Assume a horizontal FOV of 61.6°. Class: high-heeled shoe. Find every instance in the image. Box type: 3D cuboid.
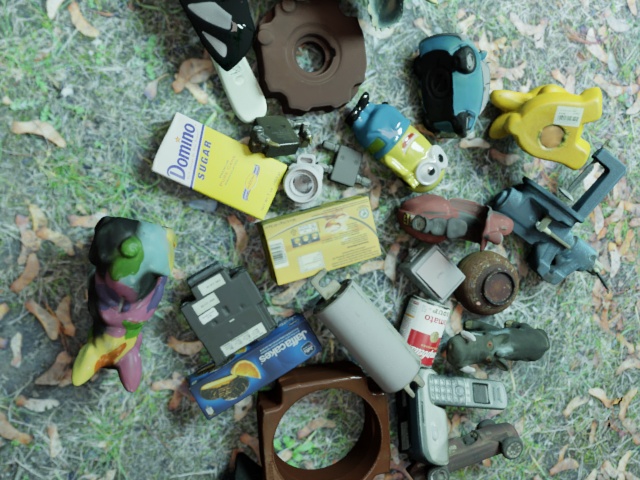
[{"bbox_3d":[-0.198,-0.333,0.737,0.249,0.086,0.145,22,106,11],"label":"high-heeled shoe"}]

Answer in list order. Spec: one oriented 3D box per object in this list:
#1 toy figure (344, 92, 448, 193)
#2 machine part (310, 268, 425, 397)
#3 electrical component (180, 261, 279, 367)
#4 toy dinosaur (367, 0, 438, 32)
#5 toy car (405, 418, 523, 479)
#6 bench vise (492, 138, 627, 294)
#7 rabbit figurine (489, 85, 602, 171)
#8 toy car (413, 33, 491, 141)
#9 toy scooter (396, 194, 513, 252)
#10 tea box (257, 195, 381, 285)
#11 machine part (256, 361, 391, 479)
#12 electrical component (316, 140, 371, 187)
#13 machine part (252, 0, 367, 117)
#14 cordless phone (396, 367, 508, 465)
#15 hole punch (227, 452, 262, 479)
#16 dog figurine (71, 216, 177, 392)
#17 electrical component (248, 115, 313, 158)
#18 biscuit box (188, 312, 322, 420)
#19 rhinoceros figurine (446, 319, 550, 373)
[{"bbox_3d":[0.120,-0.148,0.836,0.180,0.089,0.082,38,98,-5],"label":"toy figure"},{"bbox_3d":[0.071,0.143,0.804,0.079,0.079,0.243,-42,100,-7],"label":"machine part"},{"bbox_3d":[-0.142,0.101,0.806,0.115,0.058,0.134,-29,101,-11],"label":"electrical component"},{"bbox_3d":[-0.014,-0.394,0.731,0.405,0.131,0.192,5,64,-6],"label":"toy dinosaur"},{"bbox_3d":[0.241,0.353,0.907,0.202,0.089,0.053,-14,100,-11],"label":"toy car"},{"bbox_3d":[0.418,-0.050,0.885,0.224,0.129,0.240,38,105,5],"label":"bench vise"},{"bbox_3d":[0.356,-0.195,0.862,0.163,0.173,0.121,3,124,22],"label":"rabbit figurine"},{"bbox_3d":[0.219,-0.242,0.841,0.103,0.109,0.161,-21,110,-29],"label":"toy car"},{"bbox_3d":[0.213,-0.023,0.824,0.184,0.135,0.075,6,106,1],"label":"toy scooter"},{"bbox_3d":[-0.002,-0.002,0.824,0.170,0.068,0.098,-14,99,-13],"label":"tea box"},{"bbox_3d":[0.004,0.301,0.846,0.201,0.087,0.201,-5,98,-13],"label":"machine part"},{"bbox_3d":[0.041,-0.119,0.847,0.094,0.021,0.063,18,90,-14],"label":"electrical component"},{"bbox_3d":[-0.014,-0.273,0.803,0.179,0.056,0.179,-2,96,-14],"label":"machine part"},{"bbox_3d":[0.221,0.287,0.870,0.184,0.088,0.146,6,62,-11],"label":"cordless phone"},{"bbox_3d":[-0.118,0.410,0.816,0.092,0.116,0.142,-40,103,1],"label":"hole punch"},{"bbox_3d":[-0.265,0.091,0.720,0.108,0.191,0.219,12,77,-21],"label":"dog figurine"},{"bbox_3d":[-0.057,-0.154,0.786,0.102,0.045,0.078,-6,60,-25],"label":"electrical component"},{"bbox_3d":[-0.099,0.188,0.823,0.203,0.059,0.062,-30,101,-9],"label":"biscuit box"},{"bbox_3d":[0.290,0.179,0.891,0.190,0.112,0.073,1,97,-22],"label":"rhinoceros figurine"}]
